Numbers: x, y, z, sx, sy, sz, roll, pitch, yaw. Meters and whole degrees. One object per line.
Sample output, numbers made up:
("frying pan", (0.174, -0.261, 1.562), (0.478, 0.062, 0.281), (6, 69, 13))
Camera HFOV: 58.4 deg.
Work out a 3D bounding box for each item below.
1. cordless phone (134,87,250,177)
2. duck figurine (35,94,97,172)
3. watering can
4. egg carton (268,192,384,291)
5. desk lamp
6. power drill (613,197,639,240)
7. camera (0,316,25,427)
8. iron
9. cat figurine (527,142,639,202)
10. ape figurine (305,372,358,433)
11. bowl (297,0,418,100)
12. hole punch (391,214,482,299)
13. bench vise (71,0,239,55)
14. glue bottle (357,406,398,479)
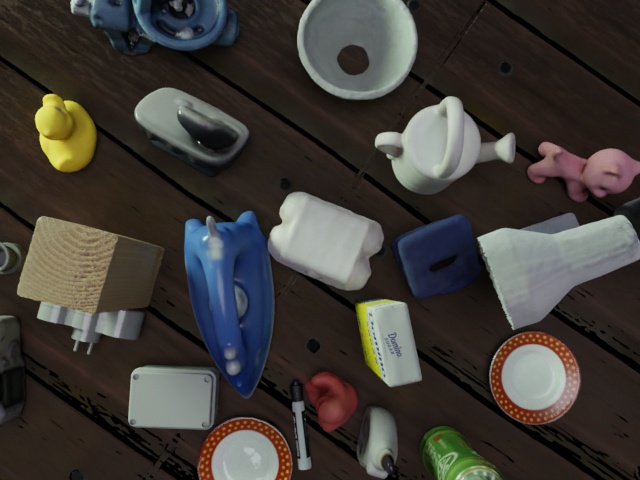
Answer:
("cordless phone", (-0.173, -0.157, 0.741), (0.147, 0.185, 0.094), (25, 85, 0))
("duck figurine", (-0.355, -0.149, 0.784), (0.077, 0.086, 0.104), (-7, 86, -2))
("watering can", (0.164, -0.126, 0.746), (0.173, 0.194, 0.101), (-17, 86, -3))
("egg carton", (0.007, 0.003, 0.794), (0.150, 0.069, 0.107), (21, 85, 0))
("desk lamp", (0.288, 0.025, 0.730), (0.203, 0.213, 0.118), (-21, 87, -3))
("power drill", (0.481, -0.034, 0.743), (0.229, 0.208, 0.075), (-24, 87, -3))
("camera", (-0.475, 0.177, 0.749), (0.137, 0.100, 0.143), (-4, 86, -2))
("iron", (-0.117, 0.089, 0.747), (0.118, 0.141, 0.258), (-9, 86, -2))
("cat figurine", (0.370, -0.099, 0.790), (0.128, 0.117, 0.067), (22, 85, 0))
("ape figurine", (0.015, 0.220, 0.767), (0.076, 0.092, 0.078), (9, 86, -1))
("bowl", (0.051, -0.271, 0.812), (0.167, 0.074, 0.167), (0, 86, -2))
("hole punch", (0.164, 0.025, 0.787), (0.108, 0.091, 0.101), (-23, 87, -3))
("bench vise", (-0.217, -0.299, 0.732), (0.207, 0.219, 0.121), (-17, 86, -3))
("glue bottle", (0.076, 0.265, 0.725), (0.037, 0.173, 0.078), (15, 85, 0))
